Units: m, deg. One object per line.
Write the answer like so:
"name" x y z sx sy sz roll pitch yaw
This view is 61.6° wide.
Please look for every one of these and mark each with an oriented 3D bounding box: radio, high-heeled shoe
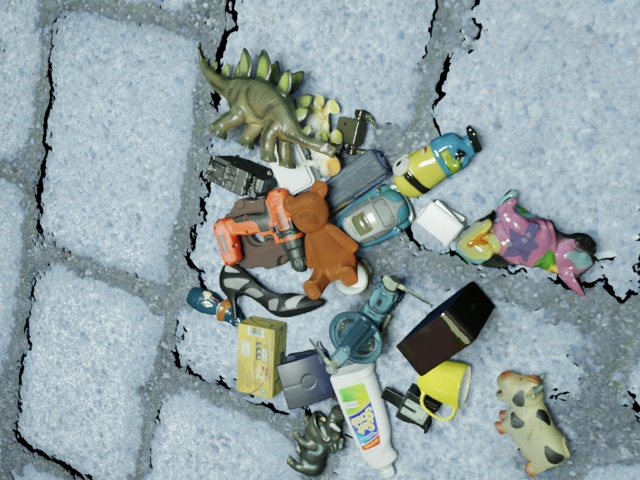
"radio" 0.238 0.160 0.999 0.131 0.229 0.073 -44 77 26
"high-heeled shoe" -0.113 0.103 1.227 0.249 0.086 0.145 -8 73 11

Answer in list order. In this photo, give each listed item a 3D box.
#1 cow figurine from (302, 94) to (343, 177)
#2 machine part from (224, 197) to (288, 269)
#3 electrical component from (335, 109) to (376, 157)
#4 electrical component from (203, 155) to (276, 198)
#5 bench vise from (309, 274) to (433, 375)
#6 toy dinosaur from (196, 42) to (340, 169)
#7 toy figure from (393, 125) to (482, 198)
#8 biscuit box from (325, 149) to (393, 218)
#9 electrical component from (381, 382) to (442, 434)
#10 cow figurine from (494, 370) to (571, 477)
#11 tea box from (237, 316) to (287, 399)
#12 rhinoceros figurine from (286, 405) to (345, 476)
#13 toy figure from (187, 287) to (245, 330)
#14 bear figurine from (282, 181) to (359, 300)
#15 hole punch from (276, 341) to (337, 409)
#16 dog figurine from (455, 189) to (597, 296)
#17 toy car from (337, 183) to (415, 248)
"cow figurine" -0.007 -0.205 1.108 0.098 0.068 0.167 -17 75 50
"machine part" -0.136 -0.016 1.214 0.180 0.056 0.179 4 101 20
"electrical component" 0.072 -0.218 1.108 0.078 0.045 0.102 19 104 47
"electrical component" -0.167 -0.139 1.175 0.134 0.115 0.058 25 111 17
"bench vise" 0.085 0.177 1.068 0.129 0.240 0.223 45 127 6
"toy dinosaur" -0.135 -0.285 1.113 0.472 0.105 0.198 32 100 29
"toy figure" 0.224 -0.148 1.036 0.180 0.082 0.089 -25 87 21
"biscuit box" 0.053 -0.108 1.120 0.203 0.059 0.063 -34 81 23
"electrical component" 0.191 0.348 1.144 0.119 0.048 0.074 24 106 17
"cow figurine" 0.408 0.341 1.037 0.127 0.085 0.195 -36 82 28
"tea box" -0.136 0.271 1.252 0.098 0.068 0.169 9 102 21
"rhinoceros figurine" -0.003 0.457 1.225 0.112 0.073 0.190 27 108 17
"toy figure" -0.244 0.160 1.284 0.155 0.064 0.058 22 68 12
"bear figurine" -0.002 -0.005 1.052 0.120 0.132 0.195 -20 108 22
"hole punch" -0.029 0.310 1.207 0.116 0.092 0.142 -16 89 19
"dog figurine" 0.385 0.026 0.987 0.219 0.108 0.191 47 111 6
"toy car" 0.102 -0.043 1.090 0.162 0.103 0.109 -27 87 21
